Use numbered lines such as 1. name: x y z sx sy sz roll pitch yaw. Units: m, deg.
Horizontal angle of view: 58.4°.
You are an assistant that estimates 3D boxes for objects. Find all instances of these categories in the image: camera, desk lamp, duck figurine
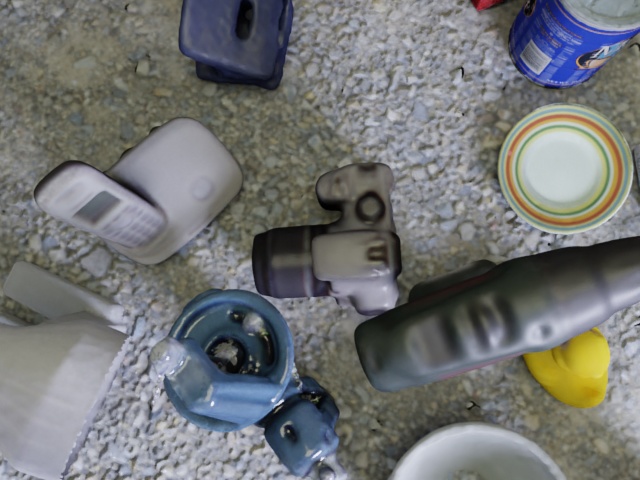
1. camera: 0.005 0.002 0.541 0.136 0.101 0.143 -4 85 3
2. desk lamp: -0.248 0.100 0.489 0.203 0.213 0.118 23 87 5
3. duck figurine: 0.235 0.106 0.526 0.077 0.086 0.104 -21 84 1

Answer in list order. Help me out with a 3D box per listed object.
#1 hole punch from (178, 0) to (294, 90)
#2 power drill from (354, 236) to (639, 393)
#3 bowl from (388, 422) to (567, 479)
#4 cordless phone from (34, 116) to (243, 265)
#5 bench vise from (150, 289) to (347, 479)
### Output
1. hole punch: -0.080 -0.216 0.570 0.101 0.091 0.109 9 85 4
2. power drill: 0.140 0.055 0.474 0.229 0.208 0.075 -22 84 1
3. bowl: 0.138 0.244 0.524 0.167 0.075 0.167 0 85 3
4. cordless phone: -0.156 -0.052 0.512 0.147 0.185 0.094 -45 84 -1
5. bench vise: -0.050 0.119 0.473 0.207 0.220 0.121 30 87 6
